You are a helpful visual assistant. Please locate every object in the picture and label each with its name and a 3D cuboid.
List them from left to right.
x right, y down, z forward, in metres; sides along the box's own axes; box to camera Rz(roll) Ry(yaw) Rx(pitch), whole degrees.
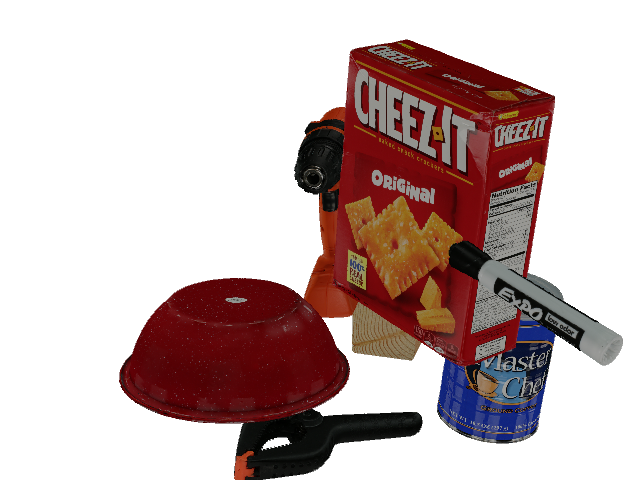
[{"bbox_3d":[-0.059,0.066,0.740,0.162,0.055,0.162,0,17,0],"label":"bowl"},{"bbox_3d":[-0.005,0.191,1.080,0.165,0.036,0.209,20,28,26],"label":"clamp"},{"bbox_3d":[0.011,-0.024,1.037,0.057,0.188,0.184,5,22,11],"label":"power drill"},{"bbox_3d":[0.115,0.088,1.555,0.091,0.090,0.205,6,20,15],"label":"wood block"},{"bbox_3d":[0.087,-0.031,0.841,0.071,0.214,0.164,-17,33,-34],"label":"cracker box"},{"bbox_3d":[0.173,0.110,1.040,0.103,0.140,0.103,5,23,-2],"label":"coffee can"},{"bbox_3d":[0.118,0.032,0.609,0.020,0.020,0.121,0,27,-44],"label":"marker"}]
